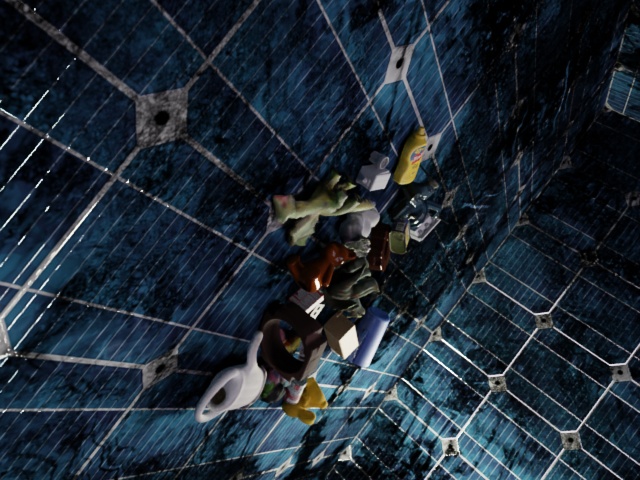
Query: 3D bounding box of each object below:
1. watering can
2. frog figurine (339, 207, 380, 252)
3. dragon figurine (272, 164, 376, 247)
[{"bbox_3d":[-0.235,0.412,1.545,0.346,0.105,0.222,-51,154,7],"label":"watering can"},{"bbox_3d":[0.123,-0.053,1.619,0.135,0.122,0.162,46,45,-54],"label":"frog figurine"},{"bbox_3d":[0.004,-0.071,1.418,0.241,0.124,0.407,-40,153,13],"label":"dragon figurine"}]
